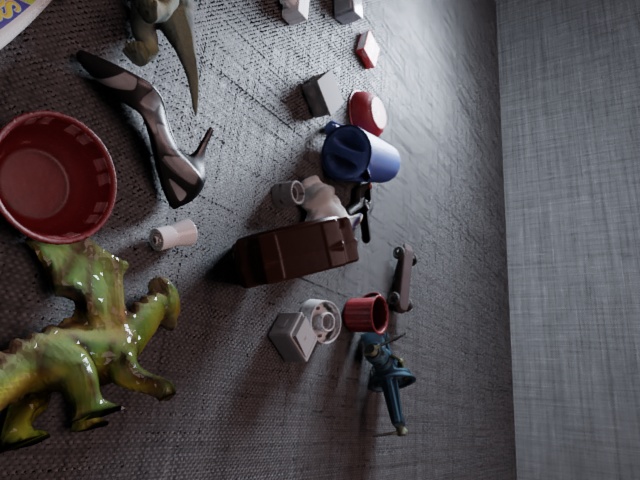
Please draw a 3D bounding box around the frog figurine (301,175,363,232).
[{"bbox_3d":[0.003,-0.057,1.142,0.159,0.120,0.140,39,51,-1],"label":"frog figurine"}]

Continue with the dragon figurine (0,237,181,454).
[{"bbox_3d":[-0.309,0.105,0.615,0.408,0.121,0.246,15,54,-58],"label":"dragon figurine"}]
